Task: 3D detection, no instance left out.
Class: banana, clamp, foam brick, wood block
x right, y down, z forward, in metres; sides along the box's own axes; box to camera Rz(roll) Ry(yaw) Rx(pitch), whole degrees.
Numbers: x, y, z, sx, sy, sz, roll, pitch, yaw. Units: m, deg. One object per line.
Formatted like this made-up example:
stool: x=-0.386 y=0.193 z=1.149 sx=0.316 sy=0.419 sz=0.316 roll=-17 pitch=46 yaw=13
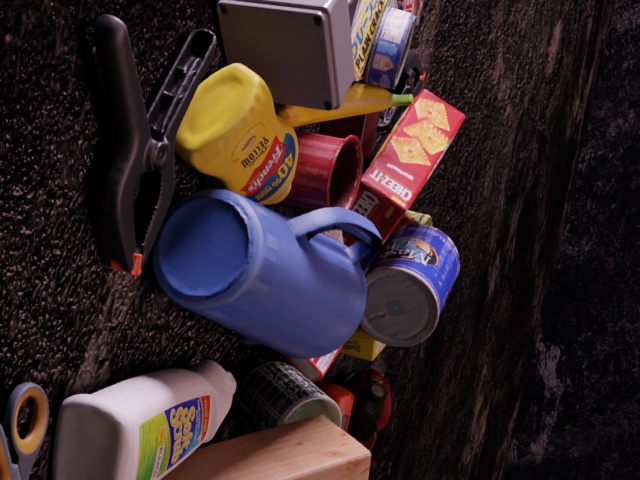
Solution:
banana: x=0.011 y=-0.146 z=1.138 sx=0.197 sy=0.070 sz=0.037 roll=-16 pitch=98 yaw=-42
clamp: x=0.100 y=-0.197 z=1.382 sx=0.171 sy=0.039 sz=0.120 roll=-5 pitch=108 yaw=-68
clamp: x=-0.136 y=-0.078 z=0.854 sx=0.164 sy=0.036 sz=0.210 roll=-30 pitch=132 yaw=-63
foam brick: x=0.036 y=-0.137 z=1.236 sx=0.053 sy=0.051 sz=0.078 roll=-7 pitch=109 yaw=-70
wood block: x=-0.062 y=0.248 z=1.034 sx=0.205 sy=0.090 sz=0.091 roll=-10 pitch=114 yaw=-34

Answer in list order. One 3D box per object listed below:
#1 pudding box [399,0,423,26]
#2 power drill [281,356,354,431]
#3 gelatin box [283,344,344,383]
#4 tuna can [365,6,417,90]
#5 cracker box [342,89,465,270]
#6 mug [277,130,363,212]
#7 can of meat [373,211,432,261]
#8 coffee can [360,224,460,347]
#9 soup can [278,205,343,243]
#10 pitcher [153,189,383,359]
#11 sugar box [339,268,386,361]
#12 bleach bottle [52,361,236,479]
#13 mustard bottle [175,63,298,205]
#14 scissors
pudding box: x=0.100 y=-0.318 z=1.310 sx=0.089 sy=0.039 sz=0.113 roll=-28 pitch=127 yaw=-63
power drill: x=-0.019 y=0.211 z=1.301 sx=0.187 sy=0.057 sz=0.184 roll=22 pitch=85 yaw=-66
gelatin box: x=-0.017 y=0.106 z=1.209 sx=0.089 sy=0.030 sz=0.073 roll=48 pitch=44 yaw=-12
tuna can: x=0.077 y=-0.207 z=1.158 sx=0.086 sy=0.034 sz=0.086 roll=19 pitch=89 yaw=-85
cracker box: x=0.080 y=-0.062 z=1.290 sx=0.213 sy=0.072 sz=0.164 roll=-54 pitch=177 yaw=-45
mug: x=-0.005 y=-0.076 z=1.127 sx=0.117 sy=0.082 sz=0.093 roll=-48 pitch=145 yaw=-51
can of meat: x=0.095 y=-0.004 z=1.420 sx=0.102 sy=0.084 sz=0.057 roll=-45 pitch=142 yaw=-54
coffee can: x=0.108 y=0.053 z=1.298 sx=0.140 sy=0.103 sz=0.103 roll=-52 pitch=149 yaw=-61
soup can: x=-0.008 y=0.001 z=1.185 sx=0.102 sy=0.069 sz=0.068 roll=81 pitch=30 yaw=-43
pitcher: x=-0.046 y=0.026 z=1.009 sx=0.242 sy=0.145 sz=0.149 roll=32 pitch=72 yaw=-65
sugar box: x=0.060 y=0.093 z=1.375 sx=0.176 sy=0.093 sz=0.048 roll=-34 pitch=134 yaw=-60
bleach bottle: x=-0.139 y=0.155 z=0.953 sx=0.250 sy=0.068 sz=0.102 roll=-24 pitch=125 yaw=-67
mustard bottle: x=-0.067 y=-0.080 z=0.990 sx=0.096 sy=0.058 sz=0.191 roll=-51 pitch=156 yaw=-7
scissors: x=-0.224 y=0.189 z=0.818 sx=0.202 sy=0.016 sz=0.096 roll=82 pitch=29 yaw=-44
